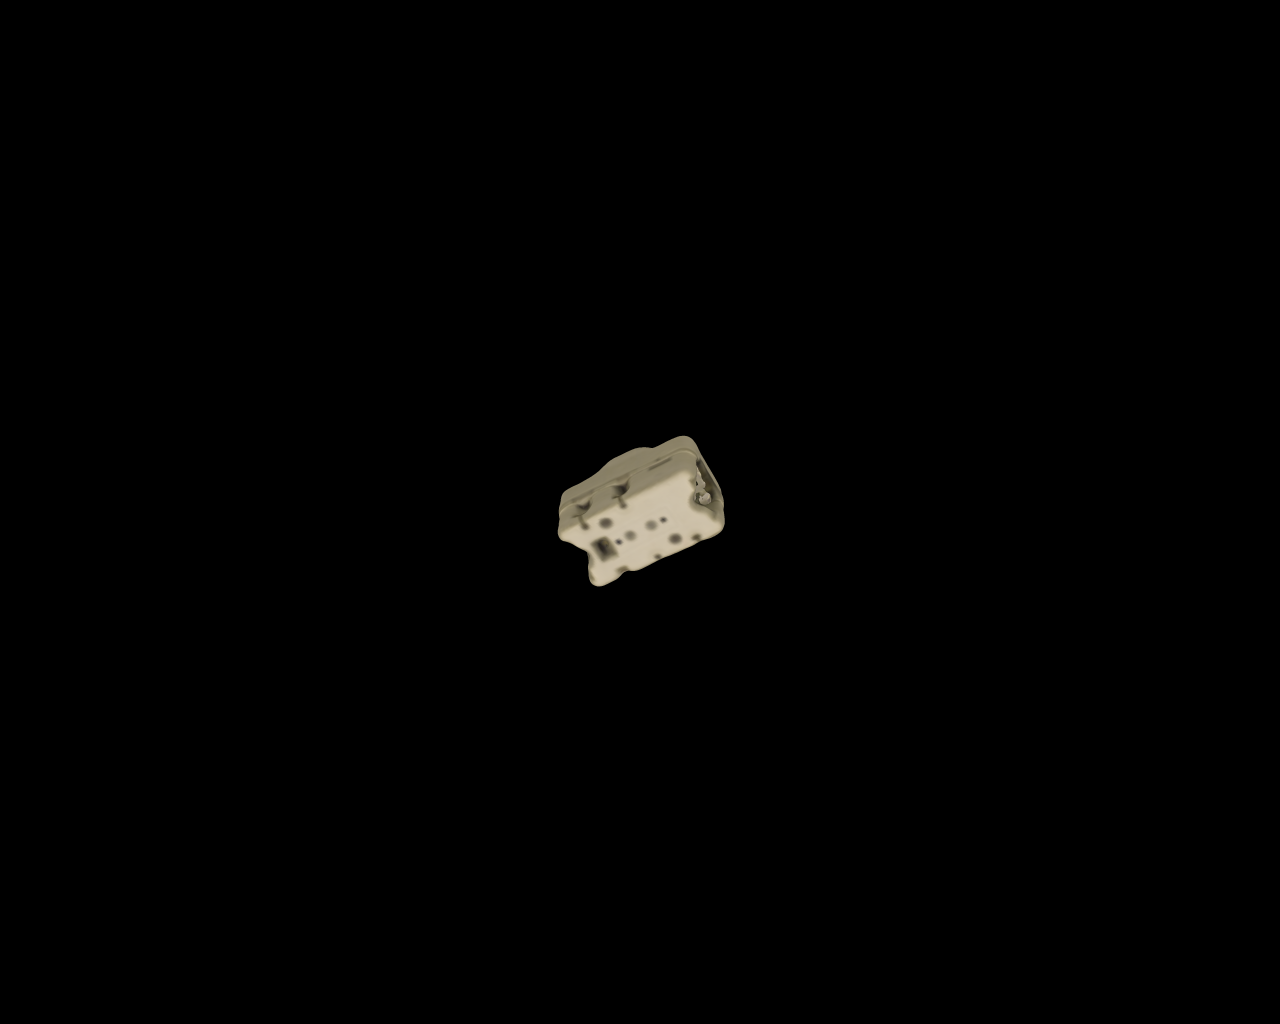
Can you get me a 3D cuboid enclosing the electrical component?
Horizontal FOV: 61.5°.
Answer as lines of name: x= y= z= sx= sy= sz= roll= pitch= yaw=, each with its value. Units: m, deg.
electrical component: x=0.001 y=-0.003 z=0.650 sx=0.089 sy=0.050 sz=0.056 roll=-25 pitch=27 yaw=14
